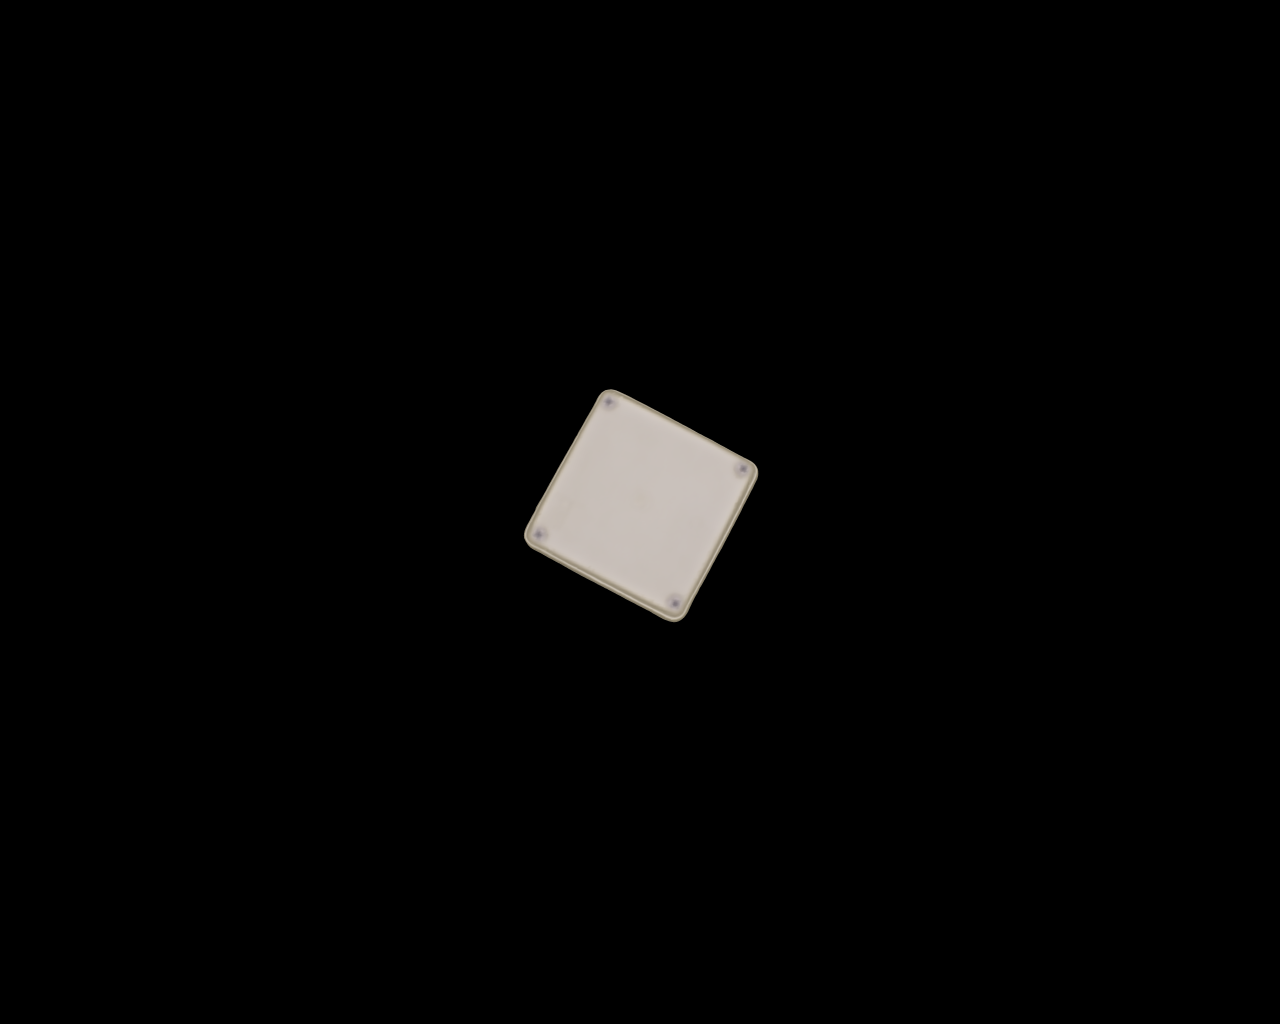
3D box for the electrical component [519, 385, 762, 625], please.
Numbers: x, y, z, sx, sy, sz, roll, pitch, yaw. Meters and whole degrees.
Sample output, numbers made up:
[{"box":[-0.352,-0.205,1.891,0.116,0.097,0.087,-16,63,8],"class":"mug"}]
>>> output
[{"box":[0.001,-0.003,0.650,0.109,0.109,0.056,28,-7,4],"class":"electrical component"}]
